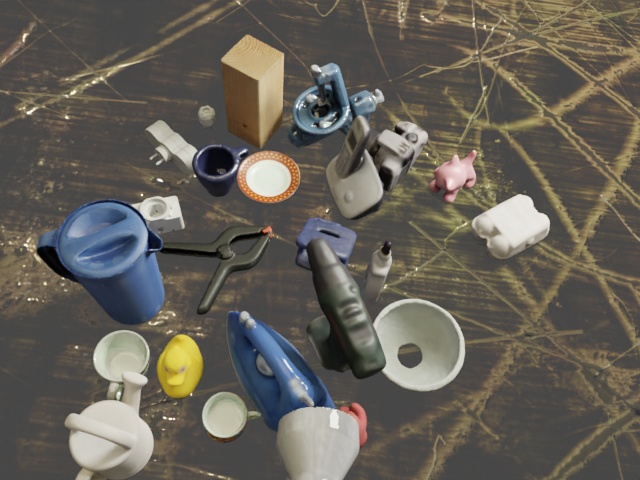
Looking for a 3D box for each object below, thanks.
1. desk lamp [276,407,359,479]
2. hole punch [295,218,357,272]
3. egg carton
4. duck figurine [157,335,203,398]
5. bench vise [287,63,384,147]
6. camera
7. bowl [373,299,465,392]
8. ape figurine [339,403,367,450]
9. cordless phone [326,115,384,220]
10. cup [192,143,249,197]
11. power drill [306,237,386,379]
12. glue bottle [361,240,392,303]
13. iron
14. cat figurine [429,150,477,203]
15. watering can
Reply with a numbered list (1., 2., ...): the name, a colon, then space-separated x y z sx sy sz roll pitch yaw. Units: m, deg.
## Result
1. desk lamp: -0.011 0.363 0.821 0.118 0.213 0.203 6 61 -2
2. hole punch: 0.010 0.004 1.089 0.108 0.091 0.101 18 61 4
3. egg carton: 0.385 -0.025 1.156 0.150 0.069 0.107 -28 68 -19
4. duck figurine: -0.237 0.204 0.957 0.077 0.086 0.104 1 61 -5
5. bench vise: 0.031 -0.297 1.182 0.208 0.220 0.121 -35 70 -22
6. camera: 0.138 -0.201 1.209 0.136 0.101 0.143 33 63 12
7. bowl: 0.165 0.193 1.011 0.167 0.075 0.167 3 61 -4
8. ape figurine: 0.046 0.302 0.930 0.078 0.092 0.076 -20 65 -16
9. cordless phone: 0.076 -0.140 1.120 0.094 0.185 0.147 -17 64 -14
10. cup: -0.193 -0.137 1.143 0.118 0.095 0.091 -31 69 -20
11. power drill: 0.029 0.132 0.954 0.076 0.208 0.229 -22 66 -16
12. glue bottle: 0.107 0.048 1.028 0.037 0.173 0.078 13 61 2
13. iron: -0.085 0.196 0.946 0.119 0.141 0.258 -33 69 -21
14. cat figurine: 0.279 -0.138 1.179 0.128 0.118 0.067 -40 72 -23
15. watering can: -0.312 0.282 0.845 0.101 0.194 0.173 0 61 -5
